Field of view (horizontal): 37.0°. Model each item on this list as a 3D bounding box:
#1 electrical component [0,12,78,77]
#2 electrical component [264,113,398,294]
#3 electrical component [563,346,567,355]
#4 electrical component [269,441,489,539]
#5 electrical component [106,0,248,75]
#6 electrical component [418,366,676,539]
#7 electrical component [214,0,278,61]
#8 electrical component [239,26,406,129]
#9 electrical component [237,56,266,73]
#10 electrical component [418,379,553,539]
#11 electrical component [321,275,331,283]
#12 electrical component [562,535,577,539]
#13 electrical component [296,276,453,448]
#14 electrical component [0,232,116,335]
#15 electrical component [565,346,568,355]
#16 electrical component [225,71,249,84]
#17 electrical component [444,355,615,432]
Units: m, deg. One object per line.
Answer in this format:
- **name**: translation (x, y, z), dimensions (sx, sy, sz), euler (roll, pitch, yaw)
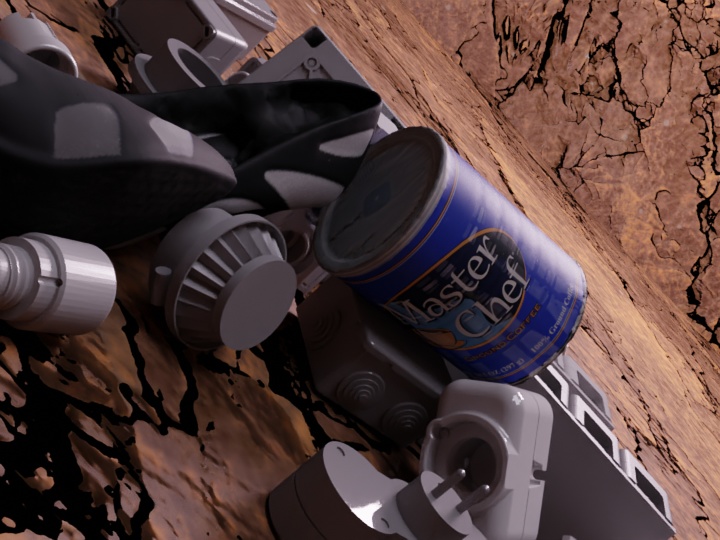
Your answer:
- **electrical component**: translation (-0.183, -0.118, 0.599), dimensions (0.040, 0.040, 0.046), euler (31, 18, -46)
- **electrical component**: translation (-0.023, -0.052, 0.707), dimensions (0.079, 0.121, 0.063), euler (38, 17, -31)
- **electrical component**: translation (0.112, 0.062, 0.865), dimensions (0.061, 0.096, 0.061), euler (56, -10, 24)
- **electrical component**: translation (0.029, 0.123, 0.523), dimensions (0.138, 0.074, 0.052), euler (37, 19, -33)
- **electrical component**: translation (-0.141, -0.187, 0.821), dimensions (0.096, 0.062, 0.061), euler (52, 17, 15)
- **electrical component**: translation (0.124, 0.132, 0.717), dimensions (0.150, 0.089, 0.061), euler (48, 16, -1)
- **electrical component**: translation (-0.144, -0.258, 0.984), dimensions (0.108, 0.056, 0.109), euler (54, 17, 19)
- **electrical component**: translation (-0.039, -0.102, 0.790), dimensions (0.108, 0.109, 0.056), euler (50, -7, 6)
- **electrical component**: translation (-0.065, -0.149, 0.935), dimensions (0.078, 0.058, 0.057), euler (50, 19, 5)
- **electrical component**: translation (0.072, 0.113, 0.622), dimensions (0.059, 0.054, 0.095), euler (22, 75, -56)
- **electrical component**: translation (0.000, 0.000, 0.778), dimensions (0.066, 0.047, 0.076), euler (27, 27, -51)
- **electrical component**: translation (0.157, 0.218, 0.630), dimensions (0.121, 0.063, 0.078), euler (38, 60, -30)
- **electrical component**: translation (0.009, 0.054, 0.676), dimensions (0.100, 0.048, 0.099), euler (38, 19, -32)
- **electrical component**: translation (-0.135, 0.004, 0.437), dimensions (0.040, 0.040, 0.078), euler (55, 17, 22)
- **electrical component**: translation (0.142, 0.069, 0.955), dimensions (0.061, 0.062, 0.096), euler (48, 16, 0)
- **electrical component**: translation (-0.082, -0.132, 0.874), dimensions (0.077, 0.044, 0.079), euler (34, 21, -39)
- **electrical component**: translation (0.099, 0.076, 0.782), dimensions (0.150, 0.089, 0.061), euler (46, 16, -6)
